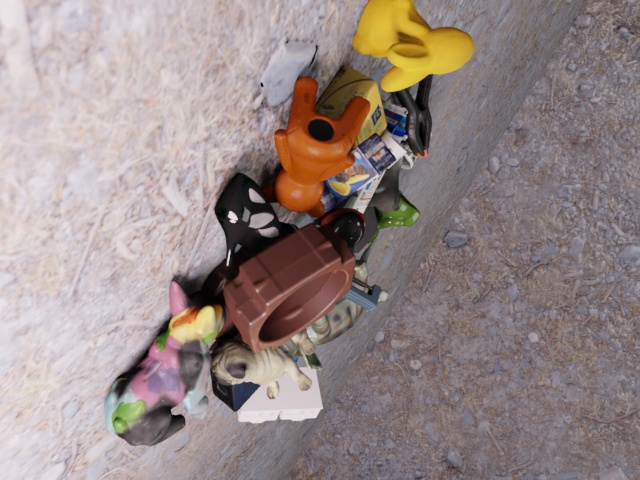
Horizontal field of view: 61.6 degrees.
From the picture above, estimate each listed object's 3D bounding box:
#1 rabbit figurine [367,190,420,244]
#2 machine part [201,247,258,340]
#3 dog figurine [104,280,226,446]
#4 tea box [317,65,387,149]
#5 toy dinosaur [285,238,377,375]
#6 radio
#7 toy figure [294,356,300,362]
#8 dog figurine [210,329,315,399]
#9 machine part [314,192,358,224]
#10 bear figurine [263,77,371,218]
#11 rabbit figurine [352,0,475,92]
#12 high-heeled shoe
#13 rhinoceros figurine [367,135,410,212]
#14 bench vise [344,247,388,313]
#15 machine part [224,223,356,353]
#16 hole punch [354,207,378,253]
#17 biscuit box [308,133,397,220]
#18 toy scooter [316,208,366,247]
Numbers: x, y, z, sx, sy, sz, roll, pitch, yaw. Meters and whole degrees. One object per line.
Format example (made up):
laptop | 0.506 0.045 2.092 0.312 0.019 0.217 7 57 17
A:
rabbit figurine | 0.152 -0.050 1.382 0.170 0.121 0.159 -47 162 17
machine part | -0.140 0.093 0.935 0.179 0.056 0.179 -48 159 -26
dog figurine | -0.219 0.171 0.785 0.191 0.109 0.219 -28 142 -52
tea box | 0.056 -0.207 0.923 0.098 0.068 0.169 -56 162 -2
toy dinosaur | 0.033 0.169 1.294 0.405 0.131 0.191 -32 126 -31
radio | -0.163 0.257 1.128 0.131 0.073 0.229 -44 157 -33
toy figure | -0.069 0.252 1.357 0.180 0.082 0.089 -58 -177 -21
dog figurine | -0.108 0.183 0.953 0.121 0.172 0.190 -31 137 19
machine part | 0.032 -0.089 1.047 0.039 0.084 0.138 7 125 -44
bear figurine | -0.012 -0.125 0.811 0.195 0.120 0.132 117 -9 -64
rabbit figurine | 0.147 -0.309 0.822 0.162 0.173 0.121 -54 166 -24
high-heeled shoe | -0.085 -0.045 0.832 0.249 0.086 0.145 -31 137 -65
rhinoceros figurine | 0.138 -0.152 1.149 0.073 0.112 0.190 9 80 -32
bench vise | 0.034 0.085 1.113 0.129 0.240 0.224 -46 -159 46
machine part | -0.047 0.076 0.854 0.201 0.087 0.201 -31 157 -18
hole punch | 0.064 -0.048 1.218 0.142 0.092 0.115 -43 134 -36
biscuit box | 0.038 -0.103 0.922 0.063 0.059 0.203 -42 -174 -39
toy scooter | -0.002 -0.003 1.013 0.184 0.075 0.135 -33 -166 0
